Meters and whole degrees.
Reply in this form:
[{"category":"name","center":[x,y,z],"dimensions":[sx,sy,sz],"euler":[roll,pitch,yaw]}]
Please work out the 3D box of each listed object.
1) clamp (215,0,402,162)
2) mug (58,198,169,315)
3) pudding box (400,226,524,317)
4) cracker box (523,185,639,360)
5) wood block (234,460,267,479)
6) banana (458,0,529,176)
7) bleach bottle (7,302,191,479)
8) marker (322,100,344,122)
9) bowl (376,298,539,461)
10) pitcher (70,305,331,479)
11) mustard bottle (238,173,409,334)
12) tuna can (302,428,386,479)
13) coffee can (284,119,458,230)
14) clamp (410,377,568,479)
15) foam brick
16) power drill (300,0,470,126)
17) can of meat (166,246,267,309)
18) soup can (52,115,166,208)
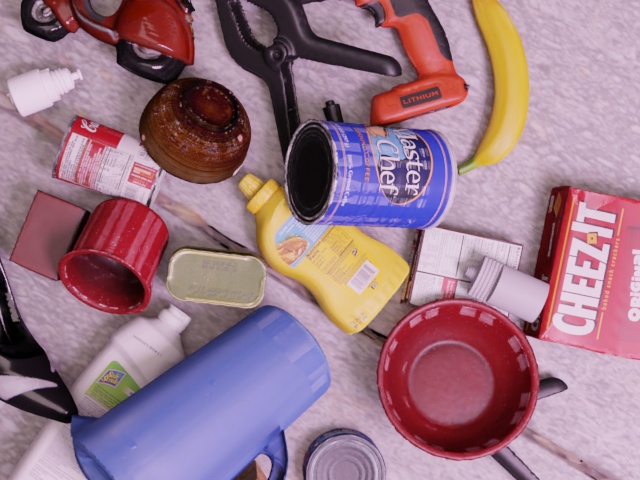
[{"category":"clamp","center":[-0.039,-0.180,1.084],"dimensions":[0.210,0.036,0.165],"euler":[44,117,8]},{"category":"mug","center":[-0.194,0.021,1.056],"dimensions":[0.093,0.081,0.117],"euler":[-4,135,23]},{"category":"pudding box","center":[0.149,0.036,1.116],"dimensions":[0.113,0.039,0.090],"euler":[12,88,-7]},{"category":"cracker box","center":[0.338,0.044,1.116],"dimensions":[0.213,0.072,0.164],"euler":[12,88,-4]},{"category":"wood block","center":[-0.045,0.339,1.072],"dimensions":[0.091,0.090,0.206],"euler":[-33,93,-4]},{"category":"banana","center":[0.186,-0.164,1.120],"dimensions":[0.069,0.037,0.198],"euler":[5,89,-5]},{"category":"bleach bottle","center":[-0.208,0.177,1.072],"dimensions":[0.102,0.068,0.251],"euler":[37,84,-8]},{"category":"marker","center":[0.027,-0.087,1.114],"dimensions":[0.020,0.020,0.121],"euler":[-16,91,-5]},{"category":"bowl","center":[0.136,0.142,1.078],"dimensions":[0.162,0.055,0.162],"euler":[0,76,0]},{"category":"pitcher","center":[-0.100,0.178,1.018],"dimensions":[0.242,0.145,0.149],"euler":[-37,114,-25]},{"category":"mustard bottle","center":[-0.007,0.001,1.090],"dimensions":[0.191,0.058,0.096],"euler":[42,75,-4]},{"category":"tuna can","center":[0.025,0.240,1.106],"dimensions":[0.086,0.034,0.086],"euler":[0,90,-4]},{"category":"coffee can","center":[0.049,-0.063,1.051],"dimensions":[0.140,0.103,0.103],"euler":[2,90,-29]},{"category":"clamp","center":[0.176,0.179,1.118],"dimensions":[0.171,0.039,0.120],"euler":[23,77,-3]},{"category":"foam brick","center":[-0.270,-0.004,1.070],"dimensions":[0.051,0.053,0.078],"euler":[22,86,-5]},{"category":"power drill","center":[0.065,-0.215,1.099],"dimensions":[0.184,0.057,0.187],"euler":[-15,92,-2]},{"category":"can of meat","center":[-0.104,0.038,1.070],"dimensions":[0.102,0.084,0.057],"euler":[6,89,-5]},{"category":"soup can","center":[-0.208,-0.076,1.068],"dimensions":[0.102,0.068,0.068],"euler":[21,88,-6]}]
